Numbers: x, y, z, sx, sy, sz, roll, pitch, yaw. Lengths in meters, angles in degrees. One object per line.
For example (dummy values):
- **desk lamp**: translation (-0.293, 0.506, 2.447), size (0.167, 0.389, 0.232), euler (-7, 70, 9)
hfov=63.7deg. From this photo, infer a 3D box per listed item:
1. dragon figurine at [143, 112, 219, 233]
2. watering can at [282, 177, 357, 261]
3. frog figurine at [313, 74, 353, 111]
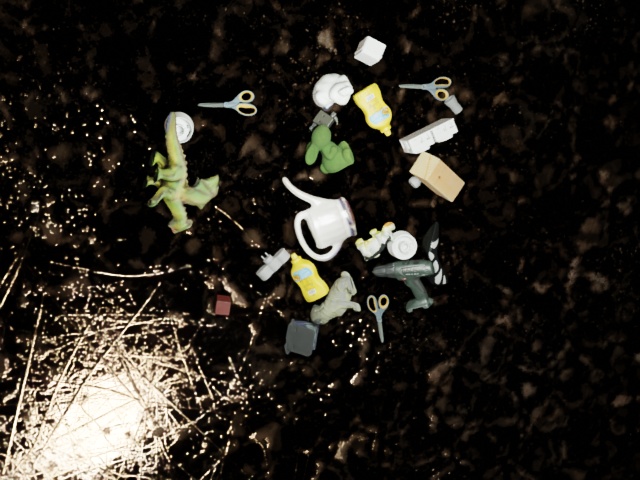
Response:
- **dragon figurine**: translation (-0.467, -0.213, 1.787), size (0.242, 0.123, 0.407), euler (14, 101, -34)
- **watering can**: translation (0.006, -0.095, 1.880), size (0.225, 0.105, 0.344), euler (-21, 103, -7)
- **frog figurine**: translation (0.044, -0.519, 1.790), size (0.137, 0.160, 0.121), euler (-31, 103, -3)
